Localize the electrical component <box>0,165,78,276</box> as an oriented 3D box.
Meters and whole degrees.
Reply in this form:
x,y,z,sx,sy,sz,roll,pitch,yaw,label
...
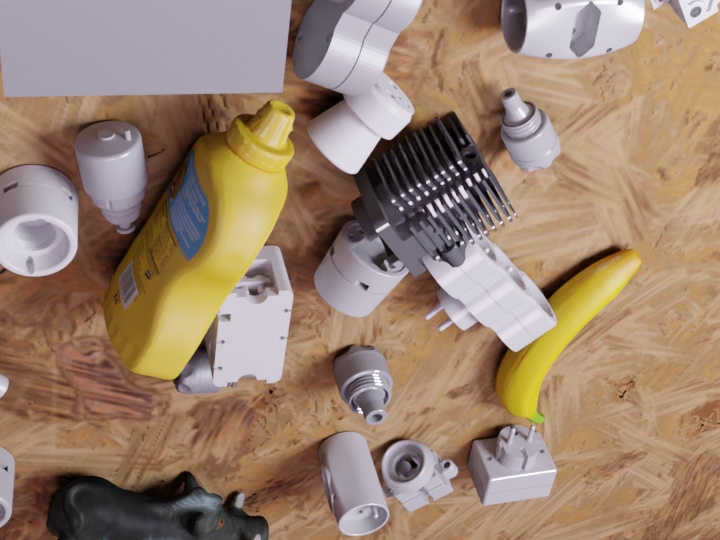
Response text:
x,y,z,sx,sy,sz,roll,pitch,yaw,label
-0.202,-0.029,0.668,0.055,0.047,0.055,-10,134,-10,electrical component

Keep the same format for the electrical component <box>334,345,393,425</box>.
x,y,z,sx,sy,sz,roll,pitch,yaw,label
0.005,0.092,0.839,0.043,0.062,0.043,-10,134,-10,electrical component

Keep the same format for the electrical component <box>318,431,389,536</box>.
x,y,z,sx,sy,sz,roll,pitch,yaw,label
-0.006,0.192,0.918,0.044,0.077,0.079,-11,134,-9,electrical component

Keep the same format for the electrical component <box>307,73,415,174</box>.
x,y,z,sx,sy,sz,roll,pitch,yaw,label
0.001,-0.095,0.678,0.055,0.045,0.045,-42,130,20,electrical component

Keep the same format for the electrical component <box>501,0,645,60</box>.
x,y,z,sx,sy,sz,roll,pitch,yaw,label
0.131,-0.172,0.651,0.077,0.043,0.079,-7,132,-13,electrical component

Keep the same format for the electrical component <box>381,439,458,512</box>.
x,y,z,sx,sy,sz,roll,pitch,yaw,label
0.048,0.179,0.946,0.066,0.048,0.055,-28,142,8,electrical component

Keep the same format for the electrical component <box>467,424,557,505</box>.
x,y,z,sx,sy,sz,roll,pitch,yaw,label
0.139,0.165,0.962,0.066,0.047,0.076,-5,132,-14,electrical component

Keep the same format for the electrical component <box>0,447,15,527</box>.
x,y,z,sx,sy,sz,roll,pitch,yaw,label
-0.292,0.168,0.819,0.055,0.047,0.055,-10,134,-10,electrical component

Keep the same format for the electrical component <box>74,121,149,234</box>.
x,y,z,sx,sy,sz,roll,pitch,yaw,label
-0.151,-0.056,0.666,0.040,0.040,0.078,-10,134,-10,electrical component

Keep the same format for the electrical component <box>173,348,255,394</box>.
x,y,z,sx,sy,sz,roll,pitch,yaw,label
-0.108,0.075,0.805,0.061,0.035,0.035,1,131,-23,electrical component

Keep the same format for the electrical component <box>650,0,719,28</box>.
x,y,z,sx,sy,sz,roll,pitch,yaw,label
0.202,-0.185,0.654,0.066,0.055,0.048,-30,134,10,electrical component

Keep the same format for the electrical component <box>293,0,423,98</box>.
x,y,z,sx,sy,sz,roll,pitch,yaw,label
-0.005,-0.167,0.603,0.074,0.052,0.138,14,125,-29,electrical component

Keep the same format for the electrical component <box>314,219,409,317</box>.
x,y,z,sx,sy,sz,roll,pitch,yaw,label
0.000,0.000,0.759,0.055,0.055,0.047,16,128,-30,electrical component

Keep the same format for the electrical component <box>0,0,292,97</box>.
x,y,z,sx,sy,sz,roll,pitch,yaw,label
-0.117,-0.148,0.577,0.150,0.061,0.089,-4,132,-16,electrical component

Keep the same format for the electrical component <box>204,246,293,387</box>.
x,y,z,sx,sy,sz,roll,pitch,yaw,label
-0.081,0.030,0.757,0.050,0.055,0.089,-3,132,-16,electrical component

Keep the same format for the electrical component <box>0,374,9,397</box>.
x,y,z,sx,sy,sz,roll,pitch,yaw,label
-0.272,0.069,0.739,0.043,0.043,0.062,-37,134,16,electrical component

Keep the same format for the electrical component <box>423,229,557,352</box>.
x,y,z,sx,sy,sz,roll,pitch,yaw,label
0.083,0.020,0.806,0.074,0.052,0.138,-36,132,16,electrical component

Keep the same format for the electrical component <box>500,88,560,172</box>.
x,y,z,sx,sy,sz,roll,pitch,yaw,label
0.110,-0.096,0.721,0.035,0.035,0.061,-29,132,8,electrical component
